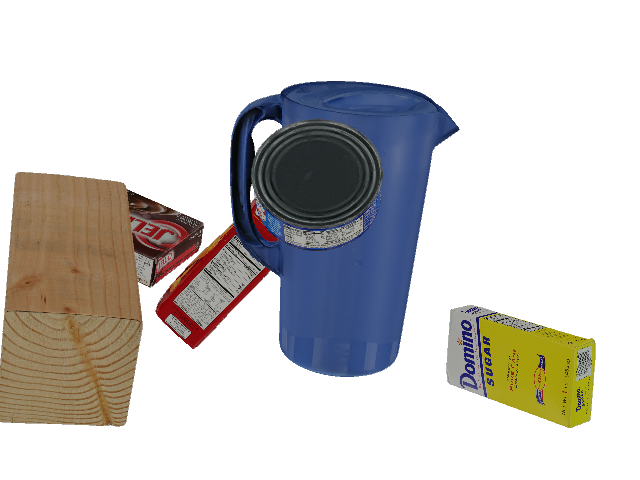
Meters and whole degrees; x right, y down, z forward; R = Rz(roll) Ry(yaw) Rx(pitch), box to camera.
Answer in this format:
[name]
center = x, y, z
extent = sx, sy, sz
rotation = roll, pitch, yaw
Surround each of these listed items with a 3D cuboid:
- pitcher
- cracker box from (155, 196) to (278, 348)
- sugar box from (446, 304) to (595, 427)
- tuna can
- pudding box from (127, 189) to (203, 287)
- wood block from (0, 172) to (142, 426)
[pitcher]
center = 0.014, -0.012, 0.918
extent = 0.149, 0.243, 0.144
rotation = 22, 25, 40
[cracker box]
center = -0.083, 0.005, 1.231
extent = 0.214, 0.072, 0.164
rotation = -46, 5, 26
[sugar box]
center = 0.218, 0.136, 1.185
extent = 0.048, 0.093, 0.177
rotation = -9, 15, -43
[tuna can]
center = -0.002, -0.036, 0.705
extent = 0.086, 0.086, 0.034
rotation = 0, -31, 2
[pudding box]
center = -0.183, -0.007, 1.022
extent = 0.113, 0.039, 0.089
rotation = 21, 29, 16
[wood block]
center = -0.188, 0.036, 0.793
extent = 0.090, 0.091, 0.206
rotation = 5, 28, -17
